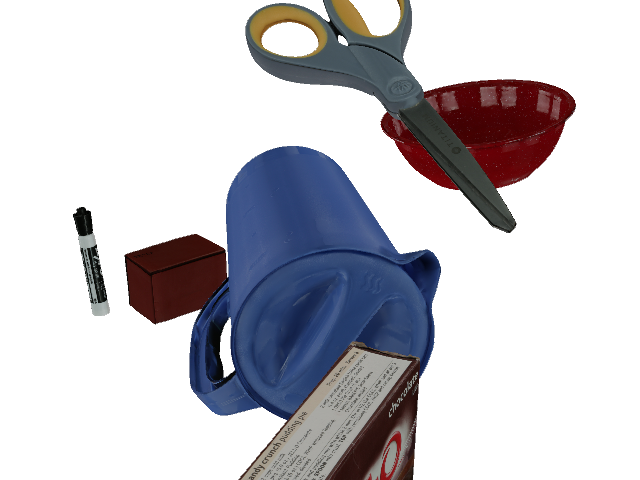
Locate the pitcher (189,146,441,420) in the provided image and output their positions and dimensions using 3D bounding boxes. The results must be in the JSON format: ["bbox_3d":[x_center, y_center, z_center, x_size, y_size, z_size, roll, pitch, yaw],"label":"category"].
[{"bbox_3d":[-0.017,0.024,0.788,0.149,0.145,0.243,6,23,-12],"label":"pitcher"}]

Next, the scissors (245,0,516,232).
[{"bbox_3d":[0.019,-0.069,0.514,0.096,0.202,0.016,-14,-40,1],"label":"scissors"}]

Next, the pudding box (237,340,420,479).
[{"bbox_3d":[0.005,0.111,0.461,0.039,0.090,0.113,14,33,21],"label":"pudding box"}]

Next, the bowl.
[{"bbox_3d":[0.134,-0.085,0.901,0.162,0.055,0.162,-8,25,4],"label":"bowl"}]

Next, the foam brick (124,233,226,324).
[{"bbox_3d":[-0.130,0.033,0.966,0.078,0.051,0.053,-18,28,-32],"label":"foam brick"}]

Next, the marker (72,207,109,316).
[{"bbox_3d":[-0.245,0.023,1.140,0.020,0.121,0.020,-6,20,2],"label":"marker"}]
